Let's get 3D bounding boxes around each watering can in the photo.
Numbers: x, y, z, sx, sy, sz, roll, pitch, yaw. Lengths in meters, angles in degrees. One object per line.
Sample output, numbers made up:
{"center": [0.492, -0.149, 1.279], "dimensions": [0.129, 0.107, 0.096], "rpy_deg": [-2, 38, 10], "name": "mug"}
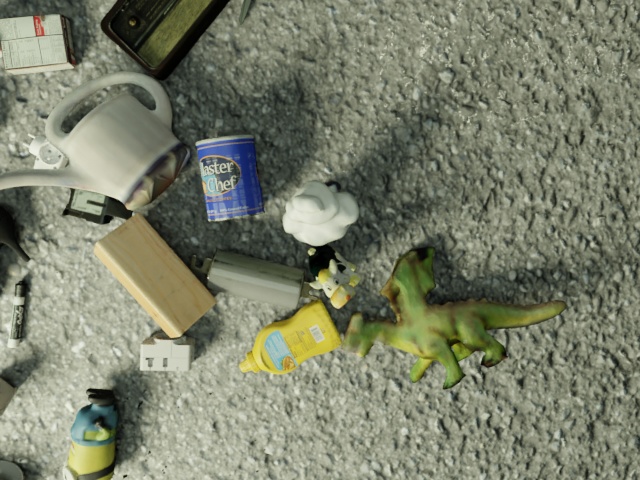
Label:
{"center": [-0.370, -0.136, 0.867], "dimensions": [0.223, 0.103, 0.353], "rpy_deg": [42, 67, -7], "name": "watering can"}

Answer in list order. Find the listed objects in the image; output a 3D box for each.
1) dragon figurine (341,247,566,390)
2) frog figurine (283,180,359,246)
{"center": [0.231, 0.127, 0.971], "dimensions": [0.411, 0.122, 0.243], "rpy_deg": [-29, 88, -4], "name": "dragon figurine"}
{"center": [0.003, -0.045, 0.904], "dimensions": [0.137, 0.160, 0.122], "rpy_deg": [-6, 97, -5], "name": "frog figurine"}
